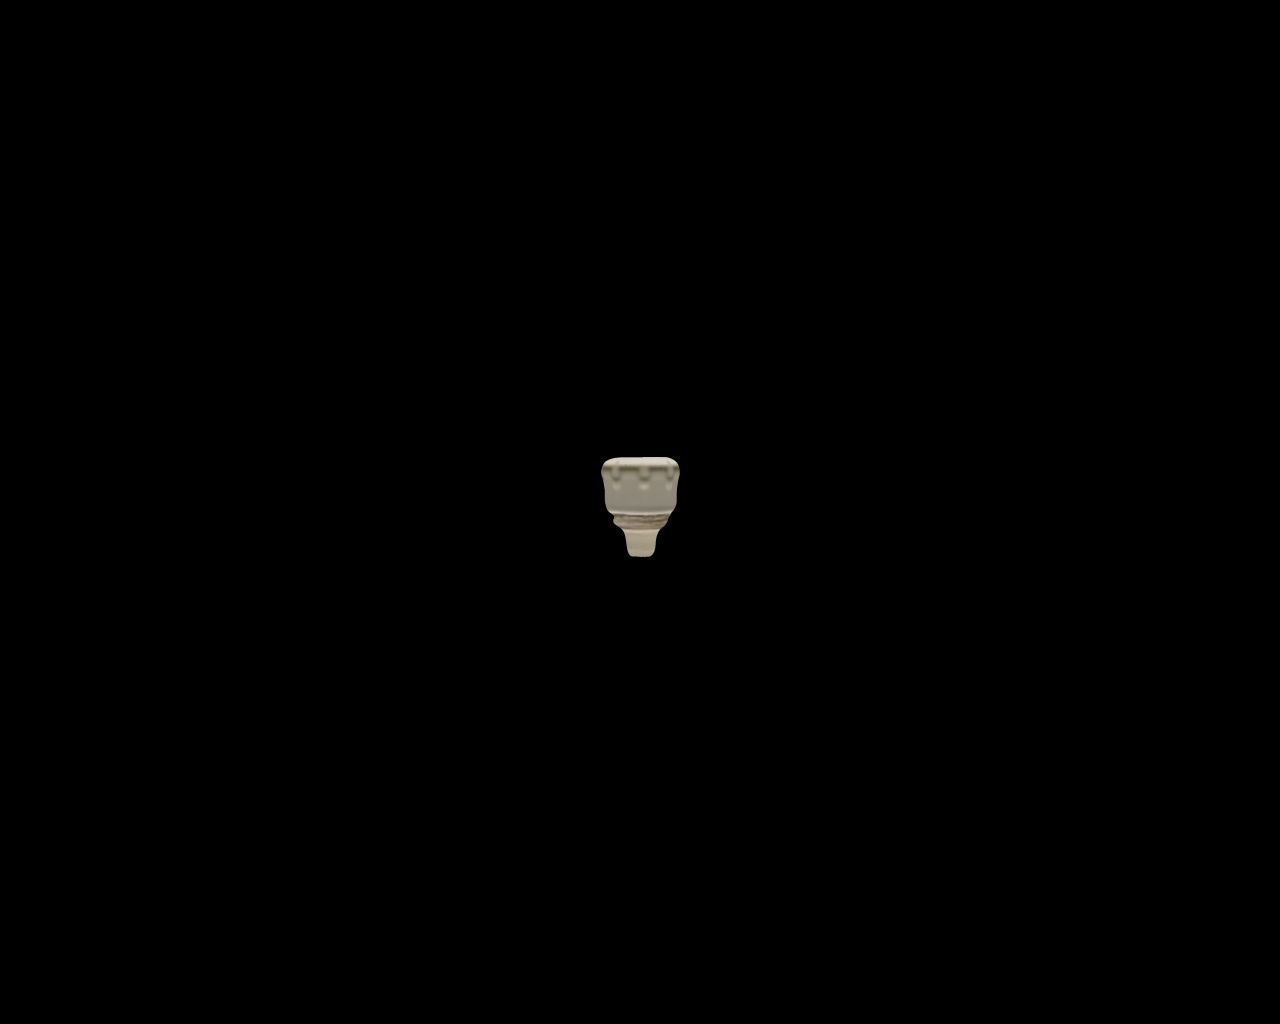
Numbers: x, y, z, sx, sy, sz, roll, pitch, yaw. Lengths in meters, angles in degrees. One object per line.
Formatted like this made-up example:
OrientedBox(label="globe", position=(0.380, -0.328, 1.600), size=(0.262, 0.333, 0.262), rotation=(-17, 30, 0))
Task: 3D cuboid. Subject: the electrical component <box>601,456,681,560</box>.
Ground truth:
OrientedBox(label="electrical component", position=(0.001, -0.003, 0.650), size=(0.048, 0.062, 0.048), rotation=(0, 4, 0))
